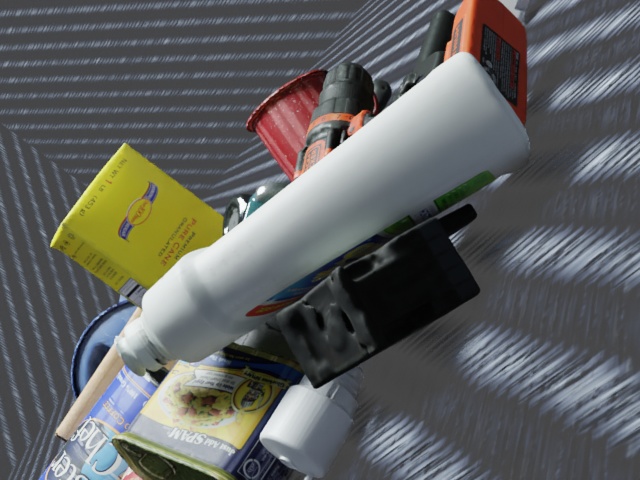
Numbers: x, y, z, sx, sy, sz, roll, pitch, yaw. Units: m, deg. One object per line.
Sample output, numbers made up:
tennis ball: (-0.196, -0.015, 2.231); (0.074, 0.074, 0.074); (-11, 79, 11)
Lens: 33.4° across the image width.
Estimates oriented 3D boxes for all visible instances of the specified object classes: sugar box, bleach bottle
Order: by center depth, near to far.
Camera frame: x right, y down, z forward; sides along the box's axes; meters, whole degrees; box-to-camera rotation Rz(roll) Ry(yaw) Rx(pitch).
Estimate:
bleach bottle: (-0.004, -0.004, 0.598); (0.251, 0.068, 0.102); (-35, -8, 7)
sugar box: (-0.107, 0.016, 0.817); (0.048, 0.176, 0.093); (-43, 14, 55)

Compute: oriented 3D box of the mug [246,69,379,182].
mug: (0.002, -0.105, 0.989); (0.117, 0.081, 0.093); (-35, -9, -1)

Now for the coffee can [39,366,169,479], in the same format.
coffee can: (-0.134, 0.167, 0.759); (0.140, 0.102, 0.103); (-53, 9, -3)

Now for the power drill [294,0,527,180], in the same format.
power drill: (0.058, -0.089, 0.740); (0.188, 0.057, 0.184); (-34, 37, 42)

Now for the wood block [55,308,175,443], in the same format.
wood block: (-0.124, 0.096, 0.886); (0.206, 0.090, 0.091); (-59, 6, -16)

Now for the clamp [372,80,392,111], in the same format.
clamp: (0.027, -0.090, 1.110); (0.171, 0.039, 0.120); (-71, 6, -47)

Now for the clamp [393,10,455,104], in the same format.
clamp: (0.093, -0.139, 0.966); (0.164, 0.036, 0.210); (-61, 9, 5)

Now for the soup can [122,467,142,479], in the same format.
soup can: (-0.103, 0.182, 0.651); (0.069, 0.068, 0.102); (-46, 12, 37)

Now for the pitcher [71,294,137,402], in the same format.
pitcher: (-0.170, 0.111, 1.049); (0.149, 0.145, 0.243); (-56, 6, -7)

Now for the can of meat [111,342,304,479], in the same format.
can of meat: (-0.055, 0.108, 0.618); (0.102, 0.057, 0.083); (12, 53, 36)
